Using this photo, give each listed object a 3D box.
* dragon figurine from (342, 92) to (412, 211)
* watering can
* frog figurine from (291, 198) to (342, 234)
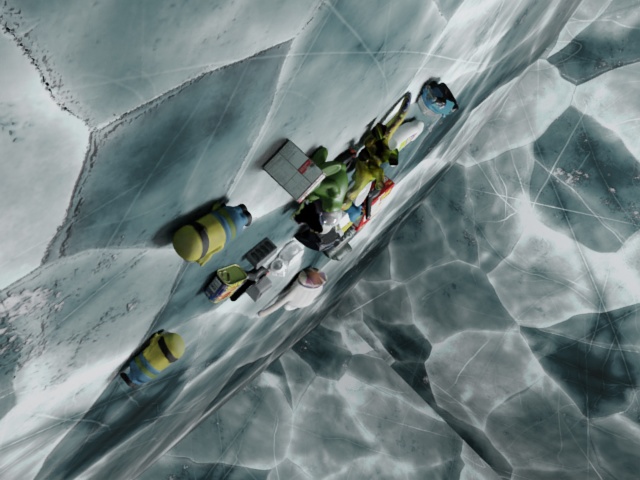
[{"bbox_3d":[0.154,-0.256,1.593,0.121,0.415,0.241,34,-16,-11],"label":"dragon figurine"},{"bbox_3d":[-0.100,0.232,2.232,0.350,0.220,0.105,-12,52,-47],"label":"watering can"},{"bbox_3d":[0.005,-0.077,1.522,0.137,0.122,0.160,3,4,28],"label":"frog figurine"}]
